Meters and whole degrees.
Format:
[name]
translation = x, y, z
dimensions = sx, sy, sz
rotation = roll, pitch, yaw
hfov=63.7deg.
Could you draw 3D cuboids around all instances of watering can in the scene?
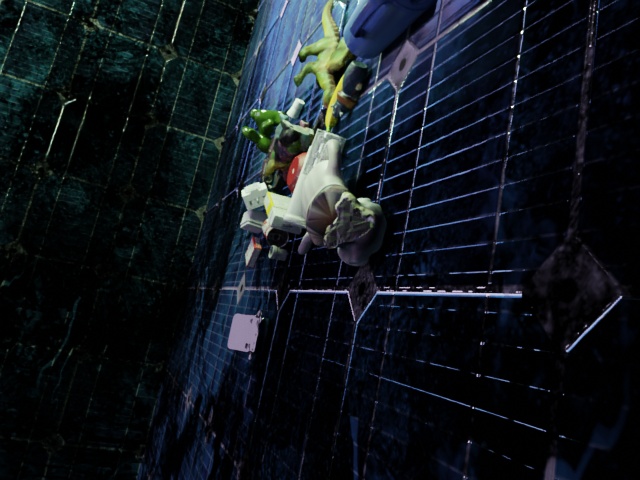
[watering can]
translation = 0.004, -0.061, 1.219
dimensions = 0.229, 0.104, 0.340
rotation = -101, 22, -58

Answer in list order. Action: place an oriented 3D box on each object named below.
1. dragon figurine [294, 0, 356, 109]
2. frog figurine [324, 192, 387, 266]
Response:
[dragon figurine]
translation = 0.050, -0.561, 1.513
dimensions = 0.242, 0.121, 0.413
rotation = 2, 78, 51
[frog figurine]
translation = 0.076, -0.014, 1.026
dimensions = 0.157, 0.122, 0.139
rotation = 50, -141, -70
